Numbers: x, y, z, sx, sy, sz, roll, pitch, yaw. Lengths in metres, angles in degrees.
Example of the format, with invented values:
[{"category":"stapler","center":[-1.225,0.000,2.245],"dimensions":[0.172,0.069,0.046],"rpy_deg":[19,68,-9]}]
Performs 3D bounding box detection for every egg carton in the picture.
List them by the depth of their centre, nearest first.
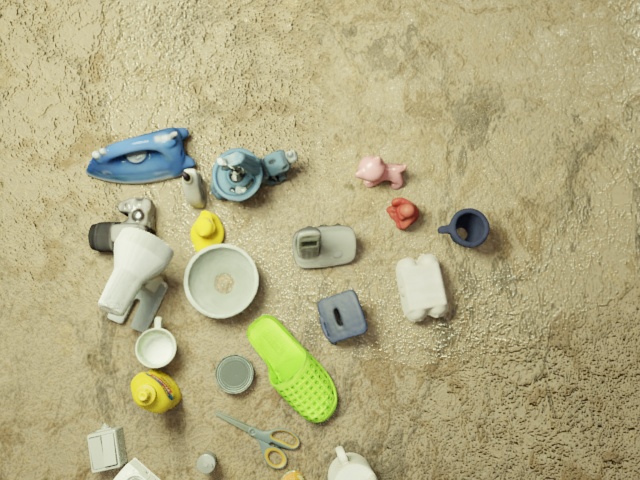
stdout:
[{"category":"egg carton","center":[0.234,0.111,1.327],"dimensions":[0.107,0.069,0.150],"rpy_deg":[-11,81,-5]}]

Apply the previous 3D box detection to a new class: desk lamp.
[{"category":"desk lamp","center":[-0.392,0.089,1.223],"dimensions":[0.118,0.213,0.203],"rpy_deg":[21,80,1]}]

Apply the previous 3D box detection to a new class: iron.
[{"category":"iron","center":[-0.425,-0.197,1.305],"dimensions":[0.258,0.141,0.118],"rpy_deg":[-14,81,-5]}]

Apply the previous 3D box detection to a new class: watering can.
[{"category":"watering can","center":[0.077,0.518,1.187],"dimensions":[0.173,0.194,0.101],"rpy_deg":[44,81,5]}]

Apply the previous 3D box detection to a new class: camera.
[{"category":"camera","center":[-0.448,-0.025,1.296],"dimensions":[0.137,0.101,0.143],"rpy_deg":[0,80,-3]}]

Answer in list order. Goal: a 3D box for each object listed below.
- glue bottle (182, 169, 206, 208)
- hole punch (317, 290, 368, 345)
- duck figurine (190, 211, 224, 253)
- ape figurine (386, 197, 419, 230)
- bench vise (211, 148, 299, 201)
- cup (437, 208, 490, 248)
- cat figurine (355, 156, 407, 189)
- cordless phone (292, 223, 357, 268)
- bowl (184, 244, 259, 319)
[{"category":"glue bottle","center":[-0.288,-0.126,1.285],"dimensions":[0.037,0.173,0.078],"rpy_deg":[-4,81,-3]},{"category":"hole punch","center":[0.049,0.176,1.295],"dimensions":[0.101,0.091,0.108],"rpy_deg":[-19,82,-6]},{"category":"duck figurine","center":[-0.262,-0.018,1.313],"dimensions":[0.077,0.086,0.104],"rpy_deg":[4,80,-2]},{"category":"ape figurine","center":[0.199,-0.065,1.343],"dimensions":[0.076,0.092,0.078],"rpy_deg":[6,80,-2]},{"category":"bench vise","center":[-0.157,-0.173,1.276],"dimensions":[0.207,0.219,0.121],"rpy_deg":[-38,84,-8]},{"category":"cup","center":[0.326,-0.020,1.341],"dimensions":[0.118,0.095,0.092],"rpy_deg":[-5,81,-4]},{"category":"cat figurine","center":[0.142,-0.165,1.344],"dimensions":[0.128,0.117,0.067],"rpy_deg":[-1,80,-3]},{"category":"cordless phone","center":[0.012,0.005,1.274],"dimensions":[0.147,0.185,0.094],"rpy_deg":[-9,81,-4]},{"category":"bowl","center":[-0.220,0.095,1.302],"dimensions":[0.167,0.074,0.167],"rpy_deg":[1,80,-3]}]
